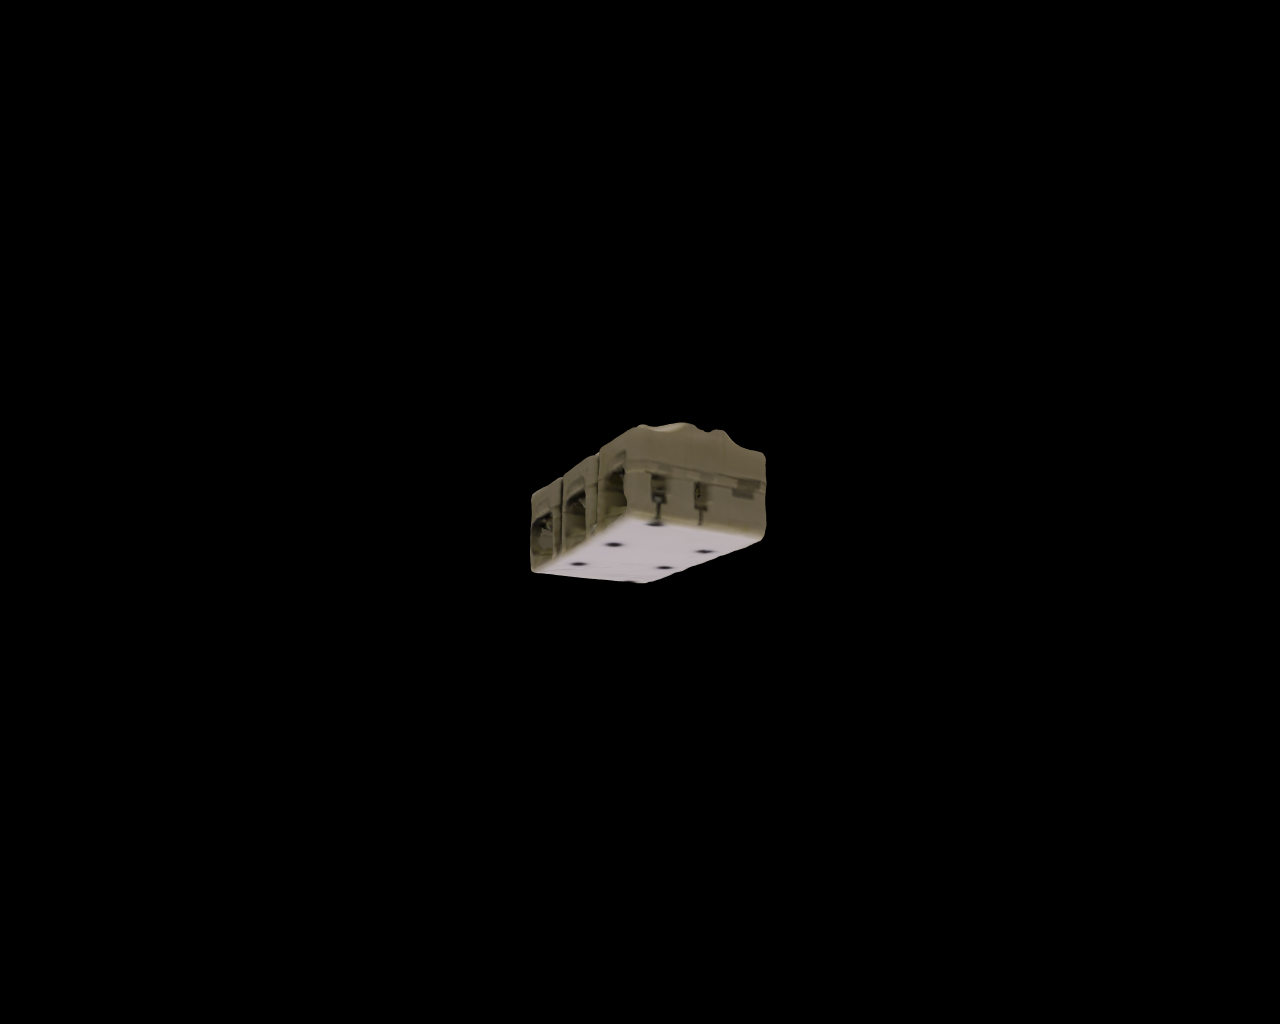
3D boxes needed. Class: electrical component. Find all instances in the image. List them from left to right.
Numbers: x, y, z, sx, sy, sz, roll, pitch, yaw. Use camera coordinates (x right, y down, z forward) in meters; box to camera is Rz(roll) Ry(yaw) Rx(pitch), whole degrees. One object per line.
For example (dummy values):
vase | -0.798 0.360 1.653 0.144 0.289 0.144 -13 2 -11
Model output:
electrical component | 0.001 -0.003 0.650 0.089 0.062 0.150 8 -18 -27
